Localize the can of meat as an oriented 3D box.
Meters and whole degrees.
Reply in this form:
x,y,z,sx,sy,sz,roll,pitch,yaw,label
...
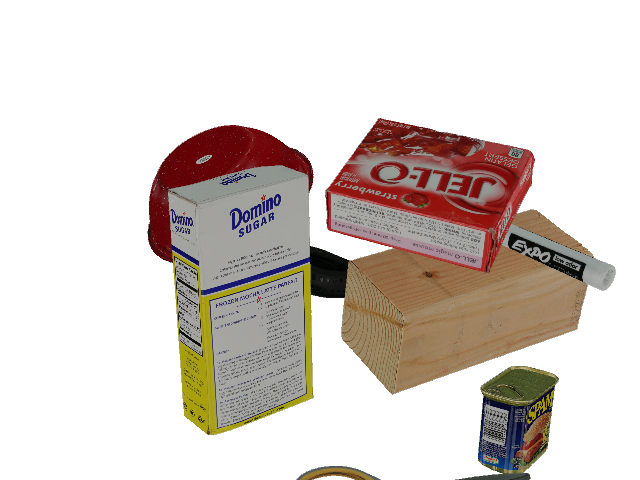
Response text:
x,y,z,sx,sy,sz,roll,pitch,yaw,label
0.207,0.189,1.123,0.058,0.084,0.101,12,17,31,can of meat

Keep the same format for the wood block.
x,y,z,sx,sy,sz,roll,pitch,yaw,label
0.132,0.050,0.961,0.205,0.090,0.091,-15,38,-26,wood block

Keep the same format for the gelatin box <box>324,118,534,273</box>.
x,y,z,sx,sy,sz,roll,pitch,yaw,label
0.057,-0.026,0.548,0.089,0.030,0.073,15,42,19,gelatin box

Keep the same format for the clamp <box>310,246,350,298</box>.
x,y,z,sx,sy,sz,roll,pitch,yaw,label
-0.041,0.027,1.119,0.210,0.036,0.164,16,18,-7,clamp

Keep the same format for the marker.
x,y,z,sx,sy,sz,roll,pitch,yaw,label
0.156,0.005,0.770,0.121,0.020,0.020,27,18,39,marker

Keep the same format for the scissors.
x,y,z,sx,sy,sz,roll,pitch,yaw,label
0.077,0.221,0.856,0.201,0.016,0.096,5,44,-5,scissors

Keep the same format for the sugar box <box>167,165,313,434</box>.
x,y,z,sx,sy,sz,roll,pitch,yaw,label
-0.054,0.041,0.749,0.093,0.176,0.048,-16,24,-34,sugar box

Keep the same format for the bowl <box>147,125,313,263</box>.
x,y,z,sx,sy,sz,roll,pitch,yaw,label
-0.090,-0.052,0.937,0.162,0.055,0.162,-17,36,13,bowl
